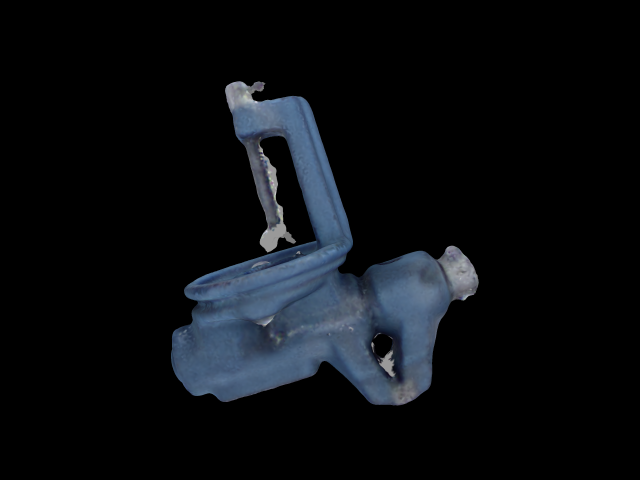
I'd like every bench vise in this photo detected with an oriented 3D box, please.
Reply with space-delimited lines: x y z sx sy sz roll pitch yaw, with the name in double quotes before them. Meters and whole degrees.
"bench vise" 0.000 0.001 0.411 0.208 0.220 0.121 -1 4 -20
